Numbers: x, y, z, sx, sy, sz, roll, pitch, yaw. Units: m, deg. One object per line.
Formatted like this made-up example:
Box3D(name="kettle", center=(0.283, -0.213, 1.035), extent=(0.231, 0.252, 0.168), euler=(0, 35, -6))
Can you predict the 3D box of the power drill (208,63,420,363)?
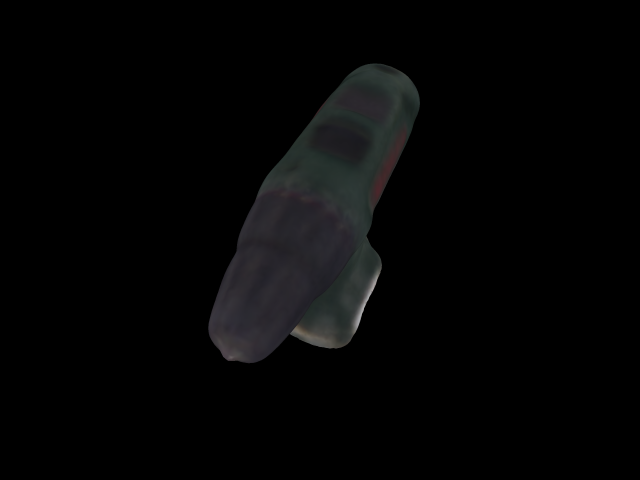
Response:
Box3D(name="power drill", center=(0.004, 0.001, 0.400), extent=(0.075, 0.208, 0.230), euler=(20, 66, 10))
